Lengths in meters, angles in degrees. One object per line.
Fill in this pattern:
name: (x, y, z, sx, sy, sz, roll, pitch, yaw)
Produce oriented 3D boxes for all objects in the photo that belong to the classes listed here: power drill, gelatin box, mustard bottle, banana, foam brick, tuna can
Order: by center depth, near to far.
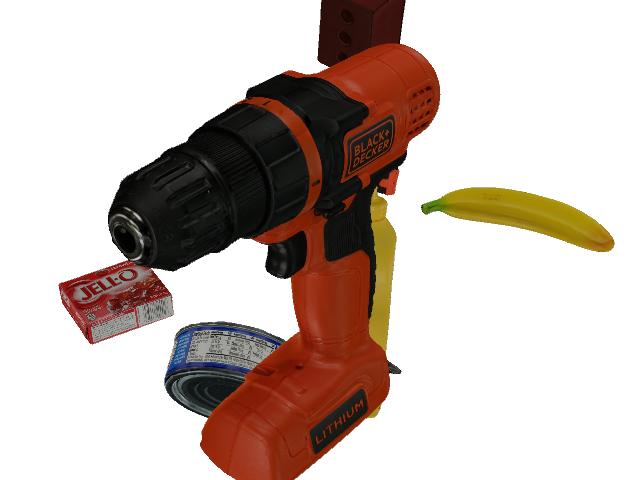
power drill: (-0.016, 0.019, 0.474, 0.057, 0.188, 0.184, 27, 40, 30)
tuna can: (-0.054, 0.086, 0.672, 0.086, 0.033, 0.086, 9, -31, 5)
mustard bottle: (0.026, 0.039, 0.855, 0.058, 0.192, 0.096, 1, 18, -14)
foam brick: (0.034, -0.178, 0.878, 0.053, 0.078, 0.051, 30, 54, 21)
gelatin box: (-0.197, 0.056, 1.026, 0.089, 0.030, 0.073, -19, 39, -25)
banana: (0.207, -0.023, 1.101, 0.198, 0.037, 0.069, 11, 38, 22)

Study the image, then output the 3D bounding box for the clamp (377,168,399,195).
clamp: (0.012, -0.096, 1.121, 0.120, 0.039, 0.172, -17, 36, -25)
